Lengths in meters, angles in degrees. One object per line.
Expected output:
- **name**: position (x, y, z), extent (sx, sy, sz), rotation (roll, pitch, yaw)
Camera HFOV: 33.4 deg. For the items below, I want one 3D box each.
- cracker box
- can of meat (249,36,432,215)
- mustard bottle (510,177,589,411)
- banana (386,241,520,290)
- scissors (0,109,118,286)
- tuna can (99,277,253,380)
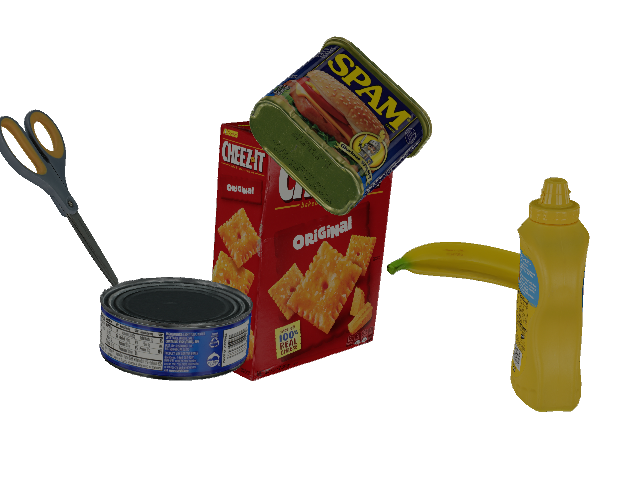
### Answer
- **cracker box**: position (-0.014, 0.001, 0.952), extent (0.072, 0.214, 0.163), rotation (20, 22, 40)
- **can of meat**: position (0.012, -0.079, 0.745), extent (0.083, 0.102, 0.058), rotation (-43, -5, -32)
- **mustard bottle**: position (0.195, 0.041, 0.905), extent (0.058, 0.192, 0.096), rotation (-1, 18, 2)
- **banana**: position (0.171, 0.033, 1.104), extent (0.198, 0.037, 0.069), rotation (8, 38, 11)
- **scissors**: position (-0.255, -0.051, 1.081), extent (0.016, 0.201, 0.096), rotation (-24, 27, 27)
- **tuna can**: position (-0.082, 0.049, 0.605), extent (0.086, 0.034, 0.086), rotation (5, 14, -1)
